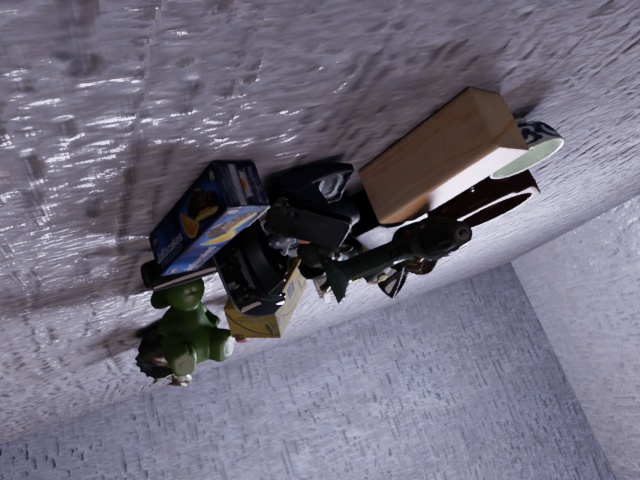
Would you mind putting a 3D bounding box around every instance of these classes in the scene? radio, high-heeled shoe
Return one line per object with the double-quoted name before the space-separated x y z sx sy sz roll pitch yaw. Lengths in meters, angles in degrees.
"radio" 0.127 -0.042 0.983 0.131 0.073 0.229 -24 165 10
"high-heeled shoe" 0.238 0.037 1.292 0.249 0.145 0.086 -26 166 23

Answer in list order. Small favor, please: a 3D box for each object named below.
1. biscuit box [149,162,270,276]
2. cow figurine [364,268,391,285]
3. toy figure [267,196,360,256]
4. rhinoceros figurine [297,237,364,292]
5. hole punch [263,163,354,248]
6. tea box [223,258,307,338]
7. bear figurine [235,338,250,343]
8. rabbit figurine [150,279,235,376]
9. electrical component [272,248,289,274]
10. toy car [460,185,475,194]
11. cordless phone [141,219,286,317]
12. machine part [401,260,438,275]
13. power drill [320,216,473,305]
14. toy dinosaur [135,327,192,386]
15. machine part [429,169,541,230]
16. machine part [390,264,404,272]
"biscuit box" -0.145 -0.021 0.669 0.059 0.063 0.202 -7 160 -42
"cow figurine" 0.151 0.032 1.239 0.068 0.098 0.167 -2 150 -47
"toy figure" -0.013 -0.024 0.853 0.154 0.064 0.058 -19 -179 -12
"rhinoceros figurine" 0.021 0.032 0.961 0.112 0.073 0.190 -51 158 21
"hole punch" -0.014 -0.054 0.734 0.116 0.092 0.142 11 163 -6
"tea box" -0.094 0.101 0.975 0.098 0.068 0.170 -4 -153 16
"bear figurine" -0.152 0.199 1.364 0.120 0.132 0.195 -12 160 -2
"rabbit figurine" -0.228 0.121 0.944 0.121 0.170 0.159 -12 -155 -29
"electrical component" -0.117 0.026 0.901 0.075 0.048 0.119 -32 125 29
"toy car" 0.218 -0.110 0.898 0.089 0.053 0.202 -8 169 11
"cordless phone" -0.153 0.056 0.772 0.184 0.147 0.088 -18 155 -19
"machine part" 0.225 0.002 1.140 0.079 0.079 0.243 -31 -168 32
"power drill" 0.105 0.021 0.811 0.207 0.086 0.232 -28 -179 -1
"toy dinosaur" -0.377 0.266 1.318 0.192 0.131 0.404 -19 160 -11
"machine part" 0.321 -0.088 1.068 0.201 0.087 0.201 -29 163 24
"machine part" 0.206 0.041 1.207 0.139 0.039 0.084 -11 146 -52
